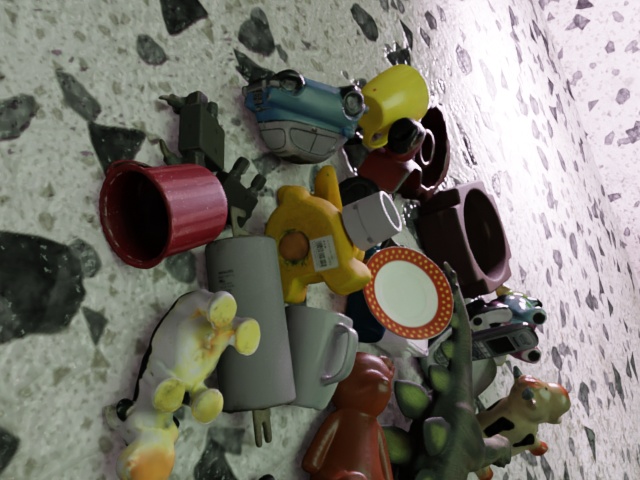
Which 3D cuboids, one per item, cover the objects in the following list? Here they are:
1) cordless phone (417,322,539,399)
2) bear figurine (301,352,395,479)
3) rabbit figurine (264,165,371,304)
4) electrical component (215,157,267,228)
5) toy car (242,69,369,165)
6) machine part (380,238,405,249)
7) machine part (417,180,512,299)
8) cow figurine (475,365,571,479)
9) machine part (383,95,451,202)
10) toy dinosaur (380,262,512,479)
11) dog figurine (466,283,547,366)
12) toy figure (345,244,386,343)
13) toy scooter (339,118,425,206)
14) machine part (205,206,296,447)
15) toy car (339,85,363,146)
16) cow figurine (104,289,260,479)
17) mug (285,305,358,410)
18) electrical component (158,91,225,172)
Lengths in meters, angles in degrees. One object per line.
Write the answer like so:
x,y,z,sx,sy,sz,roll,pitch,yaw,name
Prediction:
0.257,0.180,0.830,0.146,0.184,0.089,51,39,-25,cordless phone
0.055,0.213,0.618,0.120,0.132,0.196,27,62,-22,bear figurine
-0.001,-0.002,0.665,0.173,0.122,0.162,5,62,-64,rabbit figurine
-0.097,-0.042,0.592,0.094,0.021,0.063,-60,142,-13,electrical component
-0.020,-0.148,0.684,0.161,0.109,0.102,5,90,-41,toy car
0.124,0.056,0.833,0.138,0.039,0.084,55,36,-19,machine part
0.269,-0.001,0.992,0.201,0.087,0.201,-19,93,-52,machine part
0.297,0.280,0.840,0.127,0.195,0.085,49,18,-19,cow figurine
0.165,-0.155,0.910,0.179,0.056,0.179,-16,109,-55,machine part
0.166,0.273,0.721,0.198,0.105,0.471,27,67,-40,toy dinosaur
0.329,0.144,1.002,0.219,0.192,0.108,-60,148,-78,dog figurine
0.065,0.062,0.738,0.057,0.064,0.154,82,11,-57,toy figure
0.096,-0.081,0.783,0.184,0.075,0.135,-53,157,0,toy scooter
-0.072,0.084,0.549,0.079,0.079,0.243,5,74,-50,machine part
0.072,-0.207,0.854,0.202,0.053,0.089,-32,123,-49,toy car
-0.131,0.121,0.466,0.068,0.098,0.167,47,64,-37,cow figurine
-0.003,0.134,0.600,0.080,0.110,0.107,26,70,-43,mug
-0.137,-0.112,0.575,0.078,0.045,0.102,43,43,-73,electrical component
